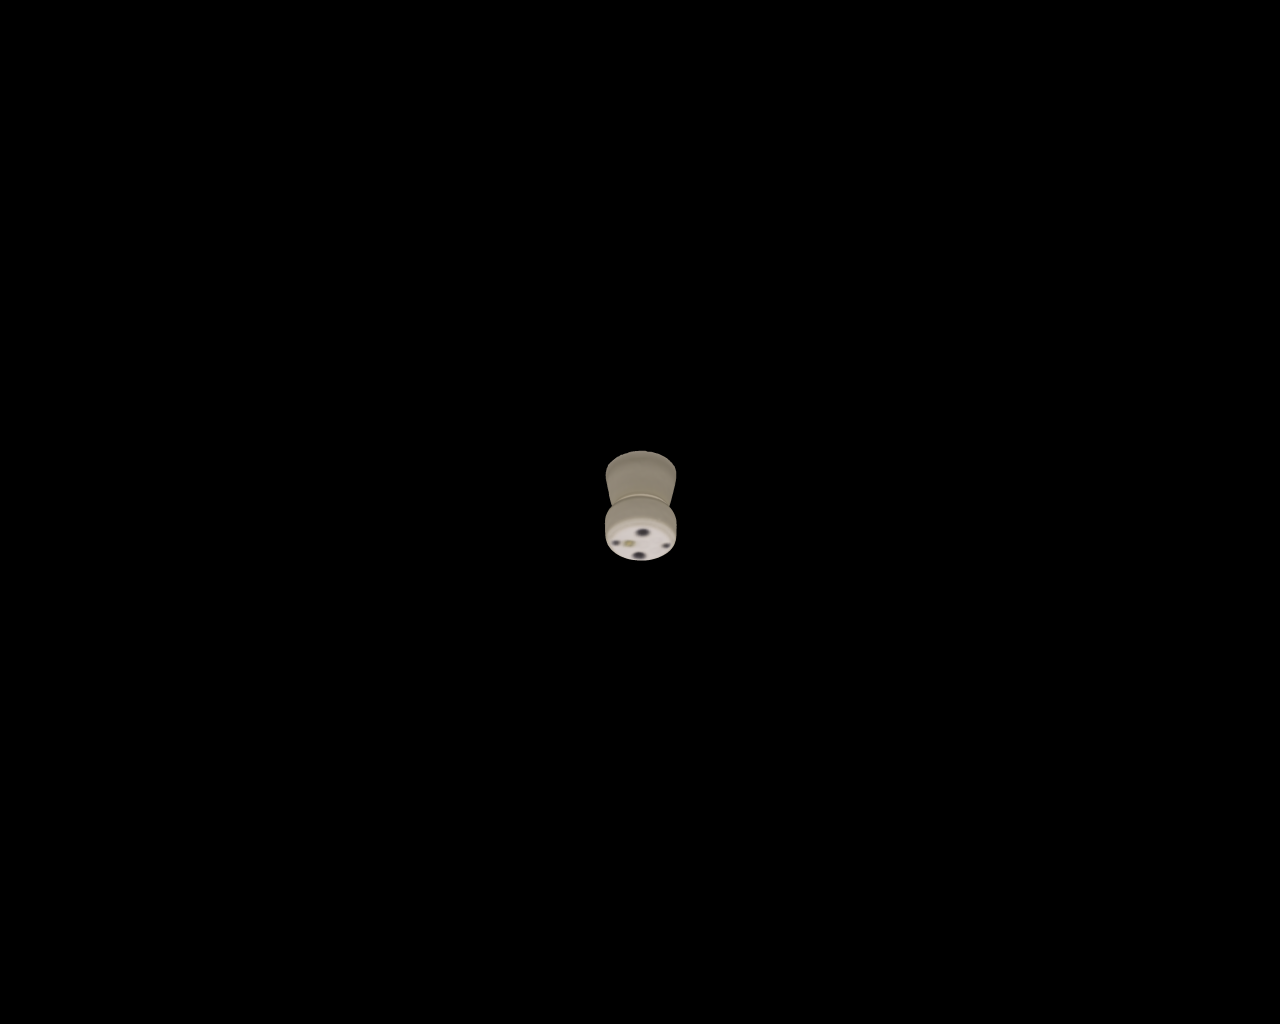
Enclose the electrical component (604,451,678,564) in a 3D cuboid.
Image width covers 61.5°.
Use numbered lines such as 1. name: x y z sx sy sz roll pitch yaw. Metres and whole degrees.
1. electrical component: 0.001 -0.003 0.650 0.045 0.055 0.044 0 -37 0
